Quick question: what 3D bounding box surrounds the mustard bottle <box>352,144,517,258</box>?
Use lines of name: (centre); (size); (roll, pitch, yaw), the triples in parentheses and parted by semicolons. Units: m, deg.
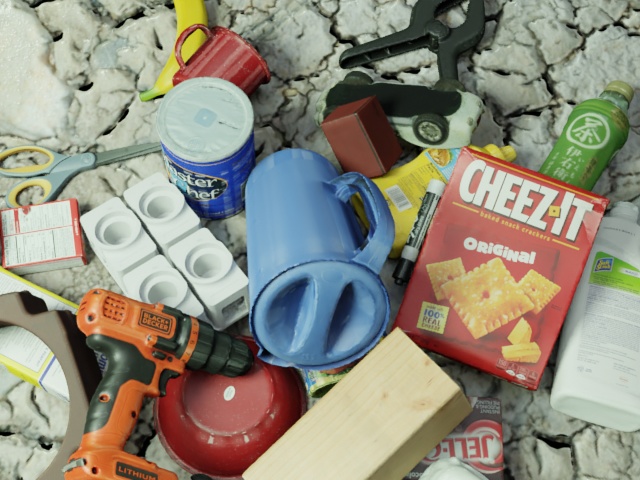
mustard bottle: (0.138, -0.060, 1.205); (0.191, 0.058, 0.096); (-27, 63, -13)

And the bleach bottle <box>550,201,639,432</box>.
bleach bottle: (0.317, 0.072, 1.146); (0.102, 0.068, 0.250); (16, 62, 4)

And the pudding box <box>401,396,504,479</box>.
pudding box: (0.129, 0.206, 1.087); (0.113, 0.039, 0.090); (2, 65, 0)

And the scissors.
scissors: (-0.276, -0.073, 1.226); (0.201, 0.016, 0.096); (1, 66, -1)

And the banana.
banana: (-0.170, -0.255, 1.304); (0.069, 0.037, 0.197); (8, 64, 1)

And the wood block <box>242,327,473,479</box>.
wood block: (0.038, 0.195, 1.030); (0.206, 0.090, 0.090); (-43, 62, -4)

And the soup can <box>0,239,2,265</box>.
soup can: (-0.403, 0.004, 1.157); (0.102, 0.068, 0.068); (-10, 65, -6)

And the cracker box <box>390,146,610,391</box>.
cracker box: (0.187, 0.030, 1.117); (0.164, 0.072, 0.214); (21, 89, 9)

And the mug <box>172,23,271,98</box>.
mug: (-0.124, -0.197, 1.239); (0.081, 0.117, 0.093); (-50, 36, -16)

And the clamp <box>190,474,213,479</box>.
clamp: (-0.077, 0.315, 1.031); (0.171, 0.039, 0.120); (26, 75, 11)

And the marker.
marker: (0.106, -0.007, 1.147); (0.020, 0.020, 0.121); (21, 81, 8)

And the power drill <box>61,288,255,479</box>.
power drill: (-0.153, 0.152, 1.000); (0.184, 0.057, 0.187); (22, 57, -24)

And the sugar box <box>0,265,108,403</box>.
sugar box: (-0.288, 0.106, 1.123); (0.176, 0.048, 0.093); (27, 68, 7)

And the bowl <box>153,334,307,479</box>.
bowl: (-0.093, 0.163, 1.094); (0.162, 0.055, 0.162); (0, 65, -1)

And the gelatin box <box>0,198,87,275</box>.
gelatin box: (-0.308, -0.002, 1.183); (0.089, 0.030, 0.073); (-10, 66, -6)

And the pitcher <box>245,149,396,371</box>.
pitcher: (-0.007, 0.001, 1.083); (0.149, 0.145, 0.243); (-9, 35, -2)

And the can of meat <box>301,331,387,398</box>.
can of meat: (0.023, 0.112, 1.121); (0.102, 0.057, 0.084); (-16, 68, -9)

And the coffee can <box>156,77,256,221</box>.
coffee can: (-0.121, -0.098, 1.172); (0.103, 0.140, 0.103); (0, 64, -1)

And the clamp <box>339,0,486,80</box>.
clamp: (0.148, -0.239, 1.304); (0.165, 0.036, 0.209); (38, 69, 15)

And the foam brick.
foam brick: (0.047, -0.112, 1.186); (0.052, 0.051, 0.078); (-47, 116, -47)
